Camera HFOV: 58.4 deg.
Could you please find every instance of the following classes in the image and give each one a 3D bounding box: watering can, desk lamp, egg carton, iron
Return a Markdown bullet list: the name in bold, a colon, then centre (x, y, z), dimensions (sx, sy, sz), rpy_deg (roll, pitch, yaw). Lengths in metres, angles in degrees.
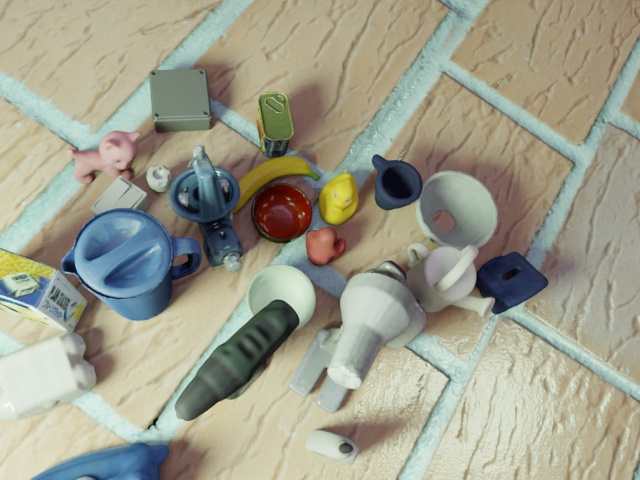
- **watering can**: centre (0.233, 0.066, 1.020), dimensions (0.173, 0.194, 0.101), rpy_deg (23, 69, -3)
- **desk lamp**: centre (0.054, 0.172, 0.939), dimensions (0.118, 0.213, 0.203), rpy_deg (30, 69, 0)
- **egg carton**: centre (-0.436, 0.215, 0.901), dimensions (0.150, 0.069, 0.107), rpy_deg (-22, 78, -17)
- **iron**: centre (-0.349, 0.372, 0.829), dimensions (0.259, 0.141, 0.118), rpy_deg (-7, 74, -14)

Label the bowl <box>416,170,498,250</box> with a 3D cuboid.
- **bowl**: centre (0.258, -0.047, 1.126), dimensions (0.167, 0.074, 0.167), rpy_deg (4, 72, -10)

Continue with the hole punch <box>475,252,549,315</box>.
- **hole punch**: centre (0.360, 0.078, 1.098), dimensions (0.109, 0.091, 0.101), rpy_deg (-27, 79, -18)

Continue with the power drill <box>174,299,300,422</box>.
- **power drill**: centre (-0.130, 0.194, 0.896), dimensions (0.075, 0.208, 0.230), rpy_deg (43, 69, 5)

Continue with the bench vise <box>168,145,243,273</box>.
- **bench vise**: centre (-0.170, -0.058, 0.964), dimensions (0.122, 0.219, 0.207), rpy_deg (-40, 83, -20)

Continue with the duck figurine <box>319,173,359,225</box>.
- **duck figurine**: centre (0.042, -0.088, 1.089), dimensions (0.077, 0.086, 0.104), rpy_deg (23, 69, -3)

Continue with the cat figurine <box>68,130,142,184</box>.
- **cat figurine**: centre (-0.375, -0.153, 1.007), dimensions (0.128, 0.117, 0.067), rpy_deg (-7, 74, -13)

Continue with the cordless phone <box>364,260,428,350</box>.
- **cordless phone**: centre (0.127, 0.108, 0.990), dimensions (0.147, 0.185, 0.094), rpy_deg (39, 69, 3)

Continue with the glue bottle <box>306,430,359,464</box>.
- **glue bottle**: centre (0.028, 0.328, 0.904), dimensions (0.078, 0.173, 0.037), rpy_deg (22, 69, -4)

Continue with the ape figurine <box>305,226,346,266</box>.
- **ape figurine**: centre (0.010, 0.004, 1.049), dimensions (0.078, 0.092, 0.076), rpy_deg (35, 69, 1)

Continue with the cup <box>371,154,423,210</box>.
- **cup**: centre (0.132, -0.105, 1.108), dimensions (0.092, 0.095, 0.117), rpy_deg (-38, 83, -20)
